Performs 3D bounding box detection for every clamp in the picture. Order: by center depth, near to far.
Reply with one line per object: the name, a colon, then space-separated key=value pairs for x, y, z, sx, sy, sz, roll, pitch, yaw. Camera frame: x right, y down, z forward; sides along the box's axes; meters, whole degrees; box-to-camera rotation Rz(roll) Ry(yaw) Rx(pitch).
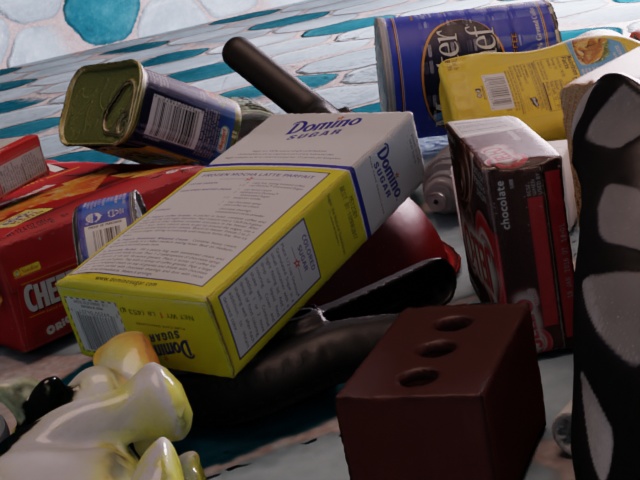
clamp: x=0.000 y=0.046 z=0.487 sx=0.171 sy=0.039 sz=0.120 roll=-12 pitch=5 yaw=4
clamp: x=0.025 y=-0.073 z=0.781 sx=0.164 sy=0.036 sz=0.210 roll=28 pitch=12 yaw=-36

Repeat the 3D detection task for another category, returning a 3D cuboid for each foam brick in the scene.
foam brick: x=0.046 y=0.061 z=0.382 sx=0.053 sy=0.051 sz=0.078 roll=-4 pitch=19 yaw=24

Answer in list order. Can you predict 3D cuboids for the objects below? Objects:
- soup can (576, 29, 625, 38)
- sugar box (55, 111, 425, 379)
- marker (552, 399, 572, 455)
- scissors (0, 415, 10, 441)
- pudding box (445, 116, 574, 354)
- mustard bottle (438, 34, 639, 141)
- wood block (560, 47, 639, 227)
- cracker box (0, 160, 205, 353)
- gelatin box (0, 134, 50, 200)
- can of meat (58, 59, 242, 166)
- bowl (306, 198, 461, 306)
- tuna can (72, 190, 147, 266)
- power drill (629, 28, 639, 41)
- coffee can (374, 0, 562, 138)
soup can: x=0.230 y=-0.130 z=0.852 sx=0.068 sy=0.068 sz=0.102 roll=-9 pitch=16 yaw=7
sugar box: x=-0.030 y=-0.006 z=0.505 sx=0.093 sy=0.048 sz=0.176 roll=4 pitch=30 yaw=36
marker: x=0.124 y=0.049 z=0.427 sx=0.020 sy=0.020 sz=0.120 roll=1 pitch=21 yaw=35
scissors: x=-0.181 y=0.080 z=0.533 sx=0.096 sy=0.016 sz=0.201 roll=-7 pitch=17 yaw=7
pudding box: x=0.090 y=-0.006 z=0.507 sx=0.039 sy=0.090 sz=0.113 roll=-9 pitch=16 yaw=3
mustard bottle: x=0.186 y=-0.101 z=0.763 sx=0.191 sy=0.058 sz=0.096 roll=-10 pitch=56 yaw=1
wood block: x=0.238 y=-0.078 z=0.644 sx=0.091 sy=0.090 sz=0.205 roll=3 pitch=22 yaw=41
cracker box: x=-0.183 y=-0.001 z=0.698 sx=0.163 sy=0.072 sz=0.214 roll=-25 pitch=21 yaw=-39
gelatin box: x=-0.229 y=-0.038 z=0.676 sx=0.089 sy=0.030 sz=0.073 roll=-5 pitch=21 yaw=28
can of meat: x=-0.115 y=-0.081 z=0.726 sx=0.083 sy=0.057 sz=0.102 roll=16 pitch=-7 yaw=-38
bowl: x=-0.004 y=0.001 z=0.606 sx=0.162 sy=0.055 sz=0.162 roll=-11 pitch=17 yaw=3
tuna can: x=-0.101 y=0.019 z=0.557 sx=0.033 sy=0.086 sz=0.086 roll=-14 pitch=17 yaw=-4
power drill: x=0.367 y=-0.160 z=0.877 sx=0.184 sy=0.057 sz=0.188 roll=-22 pitch=20 yaw=-32
coffee can: x=0.119 y=-0.138 z=0.875 sx=0.140 sy=0.103 sz=0.103 roll=-6 pitch=17 yaw=1
